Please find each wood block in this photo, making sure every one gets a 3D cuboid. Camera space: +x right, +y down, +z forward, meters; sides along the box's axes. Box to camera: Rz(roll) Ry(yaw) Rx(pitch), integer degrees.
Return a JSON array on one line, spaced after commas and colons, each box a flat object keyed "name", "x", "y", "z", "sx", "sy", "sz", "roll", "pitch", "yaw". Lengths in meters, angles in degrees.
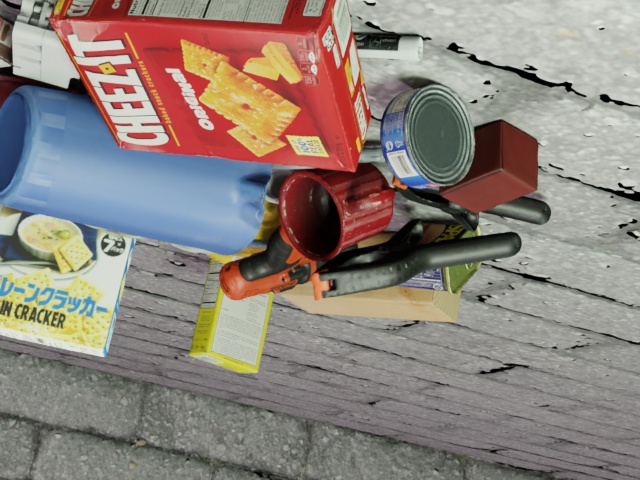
[{"name": "wood block", "x": 0.066, "y": 0.045, "z": 1.342, "sx": 0.206, "sy": 0.090, "sz": 0.090, "roll": 1, "pitch": 161, "yaw": 28}]

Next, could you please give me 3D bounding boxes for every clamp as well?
[{"name": "clamp", "x": 0.138, "y": -0.043, "z": 1.101, "sx": 0.171, "sy": 0.039, "sz": 0.120, "roll": 20, "pitch": 160, "yaw": -23}, {"name": "clamp", "x": 0.075, "y": 0.017, "z": 1.084, "sx": 0.209, "sy": 0.036, "sz": 0.165, "roll": -16, "pitch": -166, "yaw": -25}]

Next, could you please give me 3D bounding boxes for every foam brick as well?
[{"name": "foam brick", "x": 0.154, "y": -0.066, "z": 0.970, "sx": 0.051, "sy": 0.053, "sz": 0.078, "roll": 23, "pitch": 151, "yaw": -33}]

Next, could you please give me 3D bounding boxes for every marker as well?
[{"name": "marker", "x": 0.021, "y": -0.153, "z": 0.844, "sx": 0.121, "sy": 0.020, "sz": 0.020, "roll": 6, "pitch": 163, "yaw": 18}]

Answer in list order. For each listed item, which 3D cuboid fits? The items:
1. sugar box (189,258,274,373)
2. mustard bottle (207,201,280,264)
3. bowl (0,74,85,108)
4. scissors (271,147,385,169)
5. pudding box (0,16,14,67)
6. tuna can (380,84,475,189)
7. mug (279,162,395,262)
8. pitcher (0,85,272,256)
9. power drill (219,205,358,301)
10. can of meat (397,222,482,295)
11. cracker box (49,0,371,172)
[{"name": "sugar box", "x": -0.110, "y": 0.080, "z": 1.419, "sx": 0.048, "sy": 0.176, "sz": 0.093, "roll": -9, "pitch": 154, "yaw": 45}, {"name": "mustard bottle", "x": -0.079, "y": -0.016, "z": 1.287, "sx": 0.096, "sy": 0.058, "sz": 0.192, "roll": 5, "pitch": 165, "yaw": -13}, {"name": "bowl", "x": -0.309, "y": -0.119, "z": 1.039, "sx": 0.162, "sy": 0.055, "sz": 0.162, "roll": 3, "pitch": 175, "yaw": 0}, {"name": "scissors", "x": 0.038, "y": -0.079, "z": 1.021, "sx": 0.202, "sy": 0.016, "sz": 0.096, "roll": 3, "pitch": -167, "yaw": 29}, {"name": "pudding box", "x": -0.333, "y": -0.183, "z": 0.940, "sx": 0.114, "sy": 0.039, "sz": 0.089, "roll": 2, "pitch": 164, "yaw": 34}, {"name": "tuna can", "x": 0.091, "y": -0.087, "z": 0.902, "sx": 0.086, "sy": 0.086, "sz": 0.034, "roll": 24, "pitch": 160, "yaw": -38}, {"name": "mug", "x": 0.026, "y": -0.035, "z": 1.057, "sx": 0.081, "sy": 0.093, "sz": 0.117, "roll": -21, "pitch": -176, "yaw": -39}, {"name": "pitcher", "x": -0.180, "y": -0.067, "z": 0.997, "sx": 0.242, "sy": 0.145, "sz": 0.149, "roll": 10, "pitch": 138, "yaw": -35}, {"name": "power drill", "x": -0.008, "y": 0.001, "z": 1.205, "sx": 0.184, "sy": 0.057, "sz": 0.188, "roll": -18, "pitch": 162, "yaw": -30}, {"name": "can of meat", "x": 0.127, "y": 0.018, "z": 1.210, "sx": 0.084, "sy": 0.057, "sz": 0.101, "roll": 4, "pitch": -155, "yaw": 30}, {"name": "cracker box", "x": -0.079, "y": -0.132, "z": 0.830, "sx": 0.214, "sy": 0.072, "sz": 0.164, "roll": 6, "pitch": 149, "yaw": 16}]
